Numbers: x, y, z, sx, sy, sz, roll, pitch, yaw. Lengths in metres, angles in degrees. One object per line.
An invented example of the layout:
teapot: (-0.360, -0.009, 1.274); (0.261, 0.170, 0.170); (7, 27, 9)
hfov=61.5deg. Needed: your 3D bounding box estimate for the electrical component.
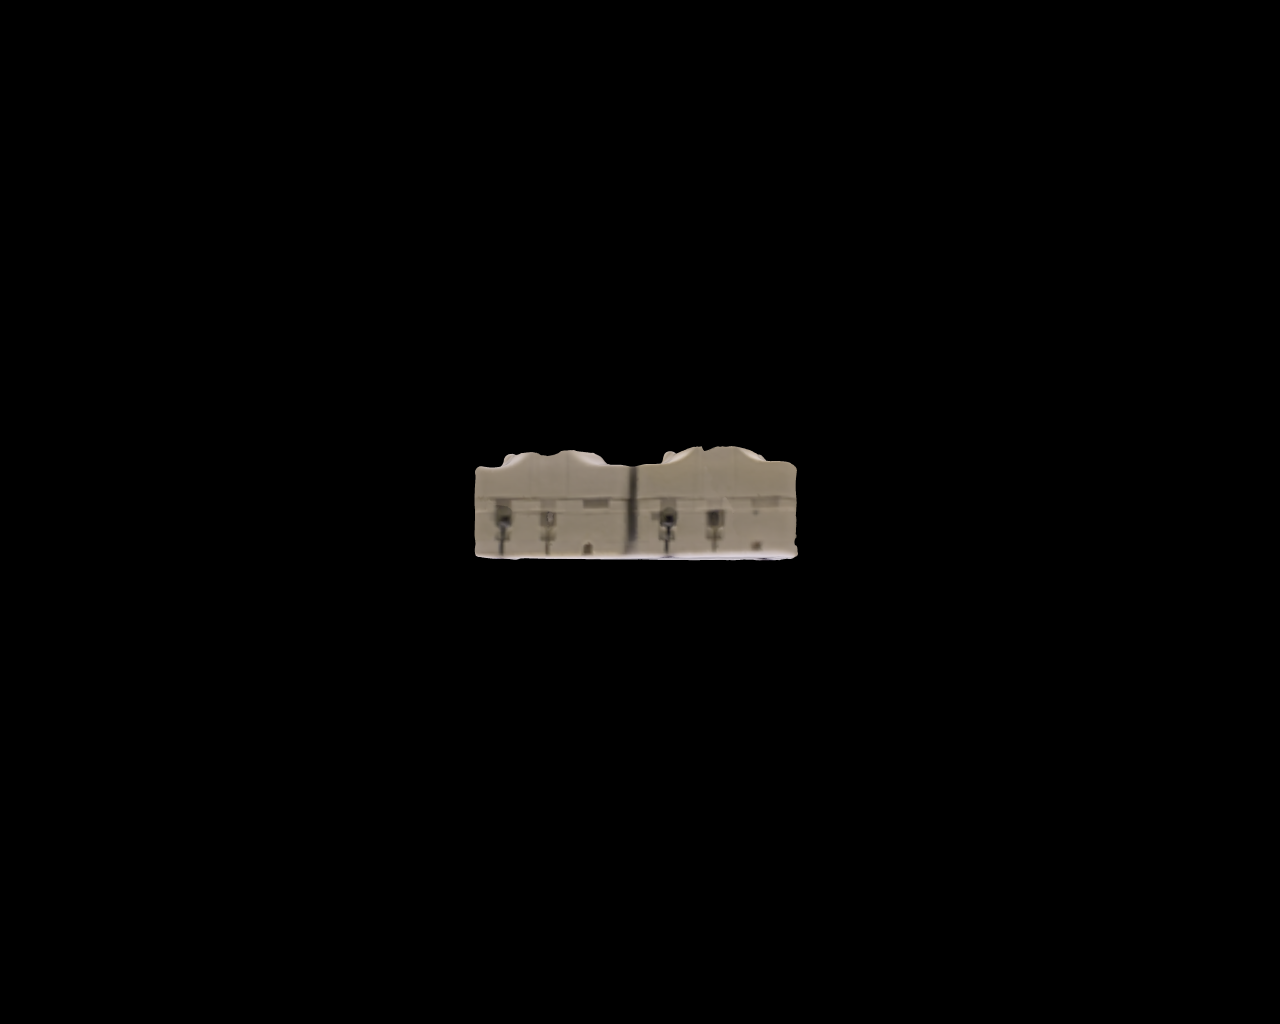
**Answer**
electrical component: (0.001, -0.003, 0.650); (0.186, 0.060, 0.105); (0, -3, 7)
